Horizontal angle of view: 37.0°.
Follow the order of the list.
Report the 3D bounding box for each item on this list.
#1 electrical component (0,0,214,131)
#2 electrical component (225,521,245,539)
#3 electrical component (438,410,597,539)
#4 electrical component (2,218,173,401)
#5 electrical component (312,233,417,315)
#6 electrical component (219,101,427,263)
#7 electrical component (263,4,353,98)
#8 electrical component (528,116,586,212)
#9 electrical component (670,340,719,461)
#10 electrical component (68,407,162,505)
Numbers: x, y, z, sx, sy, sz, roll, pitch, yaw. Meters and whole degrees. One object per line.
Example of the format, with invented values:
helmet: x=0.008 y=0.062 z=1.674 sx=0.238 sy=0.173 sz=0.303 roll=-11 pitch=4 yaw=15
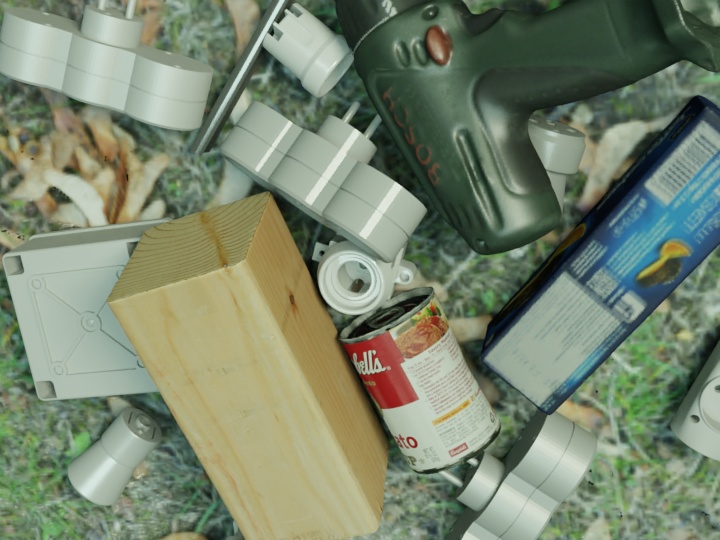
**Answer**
electrical component: x=-0.157 y=-0.143 z=0.675 sx=0.138 sy=0.052 sz=0.073 roll=19 pitch=108 yaw=7
electrical component: x=-0.068 y=0.195 z=0.755 sx=0.042 sy=0.064 sz=0.081 roll=-5 pitch=106 yaw=12
electrical component: x=0.088 y=0.145 z=0.711 sx=0.074 sy=0.052 sz=0.138 roll=32 pitch=111 yaw=1
electrical component: x=-0.171 y=0.027 z=0.728 sx=0.109 sy=0.056 sz=0.108 roll=-6 pitch=105 yaw=14
electrical component: x=0.000 y=0.000 z=0.683 sx=0.066 sy=0.055 sz=0.048 roll=17 pitch=110 yaw=6
electrical component: x=-0.015 y=-0.068 z=0.649 sx=0.138 sy=0.052 sz=0.073 roll=33 pitch=86 yaw=28
electrical component: x=-0.031 y=-0.135 z=0.658 sx=0.046 sy=0.040 sz=0.040 roll=40 pitch=111 yaw=3
electrical component: x=0.108 y=-0.060 z=0.648 sx=0.045 sy=0.045 sz=0.055 roll=18 pitch=109 yaw=6
electrical component: x=0.246 y=0.082 z=0.662 sx=0.079 sy=0.044 sz=0.077 roll=25 pitch=110 yaw=4
electrical component: x=-0.173 y=0.130 z=0.770 sx=0.044 sy=0.044 sz=0.065 roll=41 pitch=106 yaw=-2
